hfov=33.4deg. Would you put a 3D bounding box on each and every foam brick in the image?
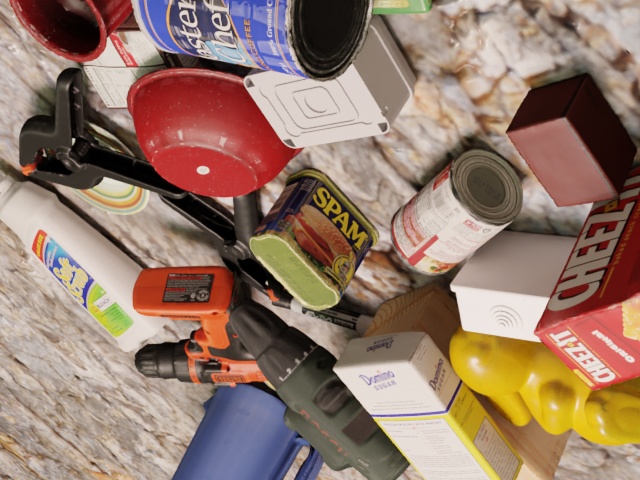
[{"bbox_3d":[0.182,-0.070,0.766,0.051,0.053,0.078,-14,124,46],"label":"foam brick"}]

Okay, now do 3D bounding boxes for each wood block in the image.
[{"bbox_3d":[0.139,0.149,1.038,0.206,0.090,0.091,43,144,-14],"label":"wood block"}]

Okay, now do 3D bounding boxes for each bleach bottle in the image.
[{"bbox_3d":[-0.284,0.019,1.235,0.250,0.068,0.103,43,142,-12],"label":"bleach bottle"}]

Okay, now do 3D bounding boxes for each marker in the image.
[{"bbox_3d":[0.001,0.074,1.116,0.121,0.020,0.020,15,142,23],"label":"marker"}]

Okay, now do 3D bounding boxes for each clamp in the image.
[{"bbox_3d":[-0.074,-0.005,1.059,0.120,0.039,0.171,-1,139,50],"label":"clamp"},{"bbox_3d":[-0.227,-0.083,1.043,0.164,0.036,0.210,43,149,-23],"label":"clamp"}]

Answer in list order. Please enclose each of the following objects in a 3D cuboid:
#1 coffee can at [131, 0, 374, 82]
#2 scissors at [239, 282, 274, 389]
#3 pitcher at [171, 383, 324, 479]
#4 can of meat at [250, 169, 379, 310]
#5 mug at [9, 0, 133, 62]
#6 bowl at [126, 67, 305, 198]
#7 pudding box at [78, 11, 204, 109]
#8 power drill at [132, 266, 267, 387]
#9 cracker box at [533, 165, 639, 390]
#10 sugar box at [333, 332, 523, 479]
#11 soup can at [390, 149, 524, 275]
[{"bbox_3d":[-0.048,-0.173,0.752,0.140,0.102,0.103,17,143,31],"label":"coffee can"},{"bbox_3d":[-0.065,0.120,1.228,0.096,0.016,0.202,28,146,4],"label":"scissors"},{"bbox_3d":[-0.111,0.305,1.292,0.145,0.242,0.149,35,151,-11],"label":"pitcher"},{"bbox_3d":[-0.006,0.001,0.974,0.102,0.083,0.058,47,143,-20],"label":"can of meat"},{"bbox_3d":[-0.201,-0.206,0.872,0.117,0.081,0.093,2,136,36],"label":"mug"},{"bbox_3d":[-0.093,-0.082,0.918,0.162,0.055,0.162,9,155,4],"label":"bowl"},{"bbox_3d":[-0.162,-0.159,0.938,0.114,0.039,0.090,7,141,36],"label":"pudding box"},{"bbox_3d":[-0.136,0.098,1.153,0.184,0.057,0.187,-3,147,12],"label":"power drill"},{"bbox_3d":[0.254,-0.006,0.690,0.072,0.164,0.214,42,144,-11],"label":"cracker box"},{"bbox_3d":[0.099,0.158,0.962,0.094,0.048,0.176,-11,122,44],"label":"sugar box"},{"bbox_3d":[0.110,-0.022,0.868,0.068,0.068,0.102,36,145,-6],"label":"soup can"}]
